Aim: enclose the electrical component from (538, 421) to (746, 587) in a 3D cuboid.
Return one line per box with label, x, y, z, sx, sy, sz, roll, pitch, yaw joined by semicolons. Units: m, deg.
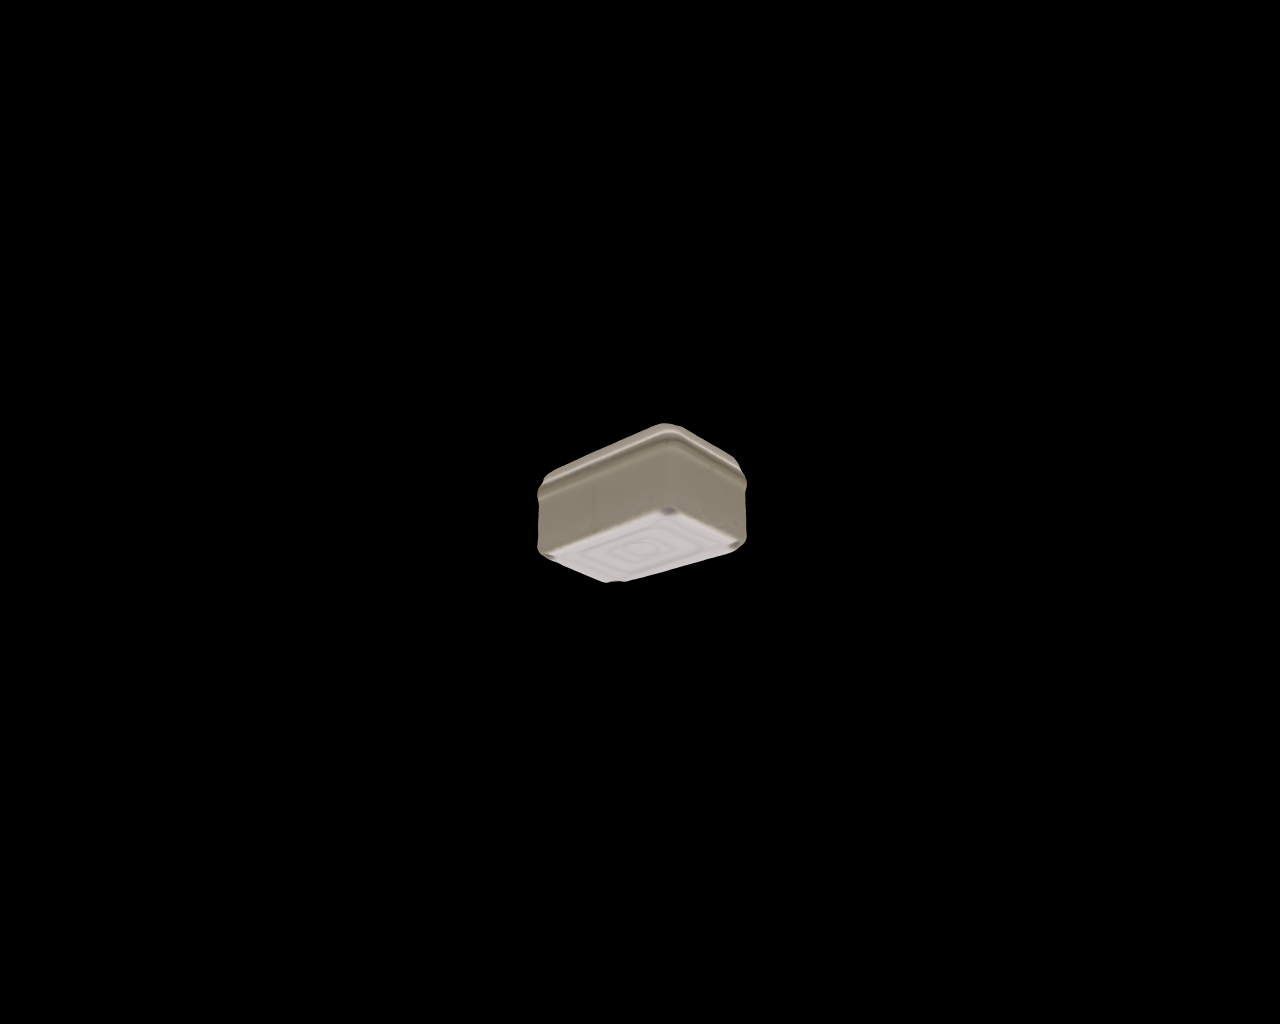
electrical component;0.001;-0.003;0.650;0.113;0.057;0.078;-20;-32;36
